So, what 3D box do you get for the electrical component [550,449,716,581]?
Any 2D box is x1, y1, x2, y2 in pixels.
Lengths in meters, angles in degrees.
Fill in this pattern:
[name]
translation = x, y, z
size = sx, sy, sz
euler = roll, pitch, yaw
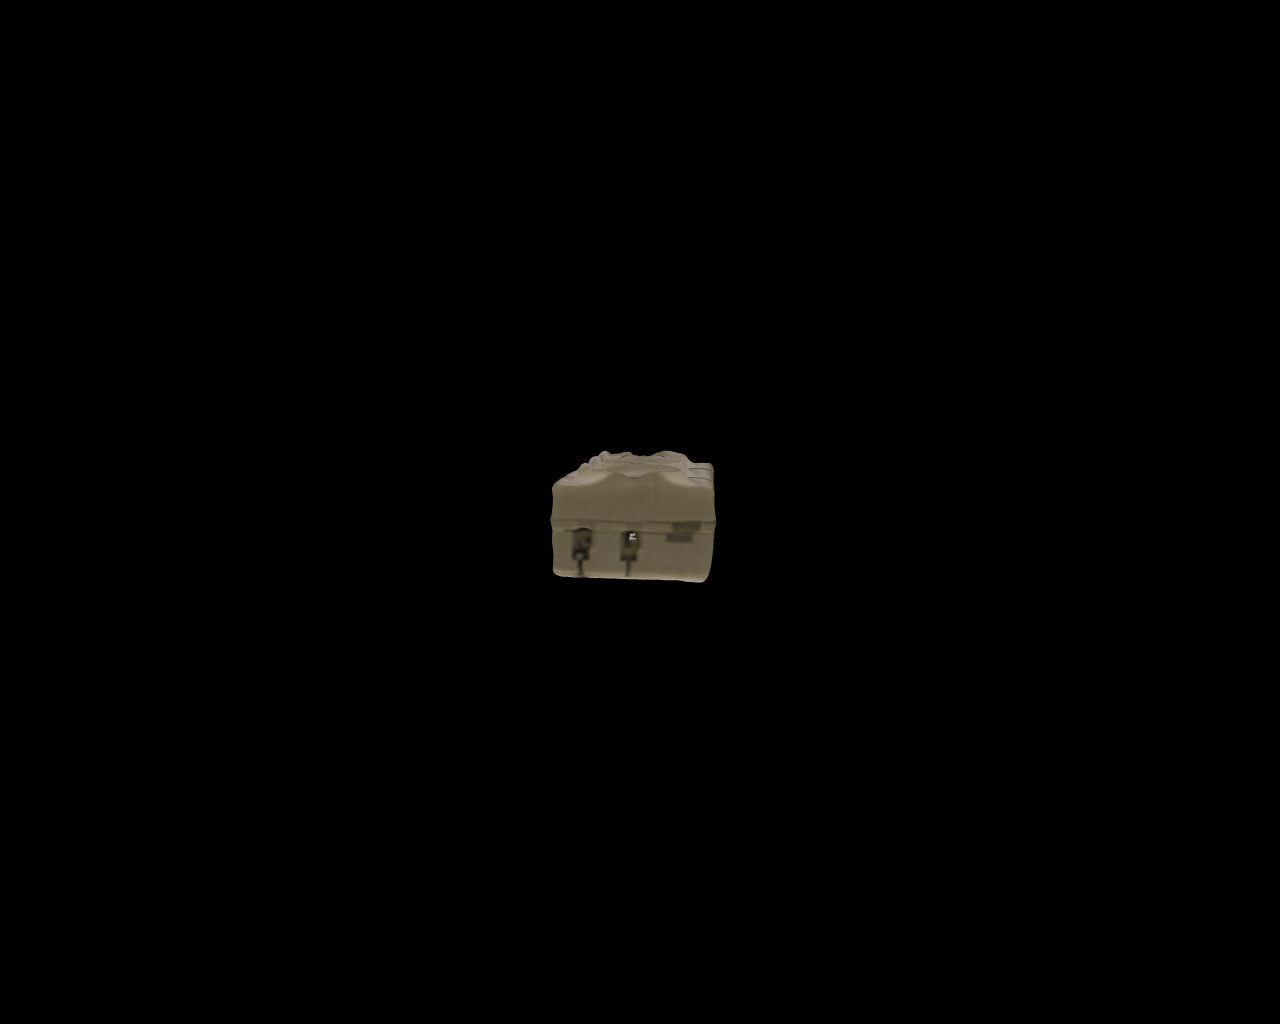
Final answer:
[electrical component]
translation = 0.001, -0.003, 0.650
size = 0.089, 0.061, 0.150
euler = 0, 7, 4
